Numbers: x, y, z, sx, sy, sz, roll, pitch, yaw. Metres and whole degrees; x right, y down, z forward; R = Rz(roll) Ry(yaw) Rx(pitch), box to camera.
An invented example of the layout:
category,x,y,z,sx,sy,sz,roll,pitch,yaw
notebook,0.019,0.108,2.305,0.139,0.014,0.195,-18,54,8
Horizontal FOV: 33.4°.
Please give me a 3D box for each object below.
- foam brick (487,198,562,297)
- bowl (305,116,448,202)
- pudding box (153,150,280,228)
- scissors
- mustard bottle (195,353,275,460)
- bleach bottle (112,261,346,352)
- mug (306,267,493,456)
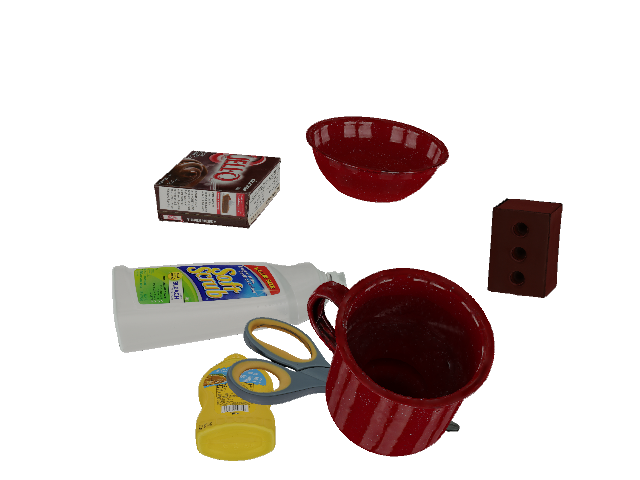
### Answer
category,x,y,z,sx,sy,sz,roll,pitch,yaw
foam brick,0.180,0.006,0.940,0.053,0.078,0.051,7,16,23
bowl,0.060,-0.087,1.203,0.162,0.055,0.162,6,27,-3
pudding box,-0.093,-0.049,0.988,0.090,0.039,0.113,4,24,11
scissors,0.007,0.130,0.889,0.202,0.016,0.096,31,49,22
mustard bottle,-0.107,0.200,1.355,0.096,0.058,0.191,-3,26,-3
bleach bottle,-0.098,0.060,1.169,0.250,0.068,0.102,-8,36,-7
mug,0.038,0.070,0.641,0.117,0.093,0.082,35,-35,15
